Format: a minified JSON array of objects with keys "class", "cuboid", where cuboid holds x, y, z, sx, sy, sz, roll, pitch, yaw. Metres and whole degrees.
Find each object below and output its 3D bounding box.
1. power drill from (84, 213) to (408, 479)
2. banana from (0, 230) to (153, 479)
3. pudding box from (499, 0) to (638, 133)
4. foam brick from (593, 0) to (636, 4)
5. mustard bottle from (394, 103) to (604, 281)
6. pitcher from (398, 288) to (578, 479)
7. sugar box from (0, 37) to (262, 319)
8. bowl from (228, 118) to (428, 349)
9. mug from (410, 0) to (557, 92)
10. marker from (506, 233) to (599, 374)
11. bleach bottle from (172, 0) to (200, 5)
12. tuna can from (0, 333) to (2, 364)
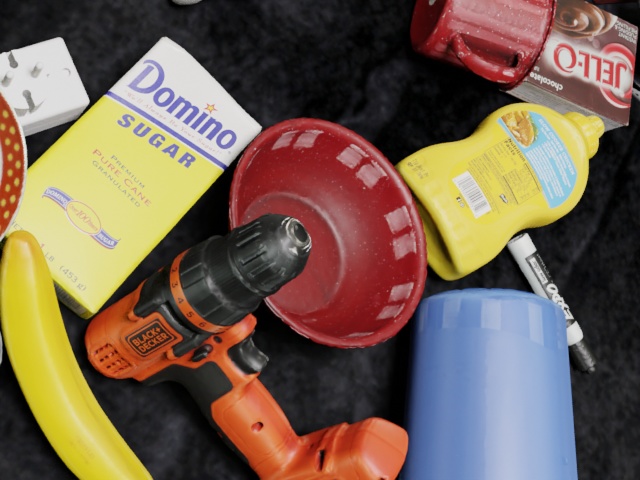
[{"class":"power drill","cuboid":[-0.031,0.082,0.652,0.187,0.185,0.057,50,39,-14]},{"class":"banana","cuboid":[-0.149,0.089,0.648,0.198,0.070,0.037,61,26,-7]},{"class":"pudding box","cuboid":[0.204,-0.147,0.868,0.113,0.039,0.090,17,72,-24]},{"class":"foam brick","cuboid":[0.273,-0.236,0.913,0.078,0.051,0.053,-8,84,-25]},{"class":"mustard bottle","cuboid":[0.147,-0.051,0.815,0.191,0.058,0.096,-29,84,-26]},{"class":"pitcher","cuboid":[0.119,0.163,0.730,0.145,0.149,0.243,5,74,-7]},{"class":"sugar box","cuboid":[-0.127,-0.043,0.697,0.093,0.048,0.176,44,67,-11]},{"class":"bowl","cuboid":[-0.005,0.001,0.727,0.161,0.055,0.162,14,65,-32]},{"class":"mug","cuboid":[0.120,-0.160,0.803,0.081,0.093,0.117,15,46,-16]},{"class":"marker","cuboid":[0.182,0.051,0.832,0.020,0.020,0.121,-32,93,-26]},{"class":"bleach bottle","cuboid":[0.007,-0.231,0.787,0.250,0.068,0.102,-9,84,-28]},{"class":"tuna can","cuboid":[-0.234,0.067,0.633,0.086,0.034,0.086,5,77,-23]}]
